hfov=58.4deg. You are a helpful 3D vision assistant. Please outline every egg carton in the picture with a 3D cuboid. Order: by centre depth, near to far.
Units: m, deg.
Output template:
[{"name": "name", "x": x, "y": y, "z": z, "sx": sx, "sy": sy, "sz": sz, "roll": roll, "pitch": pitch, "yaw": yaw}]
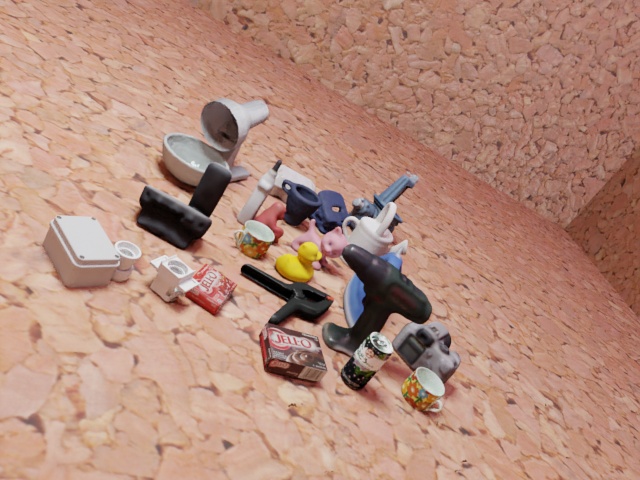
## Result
[{"name": "egg carton", "x": -0.079, "y": -0.146, "z": 1.590, "sx": 0.151, "sy": 0.069, "sz": 0.107, "roll": 27, "pitch": 25, "yaw": -17}]

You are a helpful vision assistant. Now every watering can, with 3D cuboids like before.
[{"name": "watering can", "x": 0.146, "y": -0.012, "z": 1.479, "sx": 0.173, "sy": 0.194, "sz": 0.100, "roll": 22, "pitch": 27, "yaw": -26}]

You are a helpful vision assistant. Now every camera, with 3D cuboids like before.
[{"name": "camera", "x": 0.258, "y": 0.238, "z": 1.275, "sx": 0.143, "sy": 0.100, "sz": 0.137, "roll": 46, "pitch": 26, "yaw": 24}]

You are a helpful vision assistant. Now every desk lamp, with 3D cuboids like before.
[{"name": "desk lamp", "x": -0.222, "y": -0.257, "z": 1.434, "sx": 0.118, "sy": 0.213, "sz": 0.204, "roll": 40, "pitch": 24, "yaw": 11}]

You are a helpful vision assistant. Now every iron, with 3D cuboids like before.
[{"name": "iron", "x": 0.137, "y": 0.105, "z": 1.316, "sx": 0.118, "sy": 0.141, "sz": 0.258, "roll": 35, "pitch": 24, "yaw": 0}]

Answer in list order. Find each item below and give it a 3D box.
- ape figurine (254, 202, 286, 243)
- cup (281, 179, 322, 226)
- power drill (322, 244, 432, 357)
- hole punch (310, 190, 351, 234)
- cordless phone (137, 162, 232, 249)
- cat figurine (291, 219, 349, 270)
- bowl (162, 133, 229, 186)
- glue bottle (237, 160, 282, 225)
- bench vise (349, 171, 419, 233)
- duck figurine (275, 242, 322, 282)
[{"name": "ape figurine", "x": -0.111, "y": -0.048, "z": 1.341, "sx": 0.076, "sy": 0.092, "sz": 0.077, "roll": 20, "pitch": 28, "yaw": -29}, {"name": "cup", "x": -0.066, "y": -0.092, "z": 1.477, "sx": 0.117, "sy": 0.095, "sz": 0.092, "roll": 38, "pitch": 24, "yaw": 7}, {"name": "power drill", "x": 0.096, "y": 0.131, "z": 1.132, "sx": 0.230, "sy": 0.208, "sz": 0.075, "roll": 26, "pitch": 25, "yaw": -19}, {"name": "hole punch", "x": 0.034, "y": -0.076, "z": 1.580, "sx": 0.109, "sy": 0.091, "sz": 0.101, "roll": 3, "pitch": 39, "yaw": -50}, {"name": "cordless phone", "x": -0.261, "y": -0.091, "z": 1.113, "sx": 0.148, "sy": 0.185, "sz": 0.094, "roll": 28, "pitch": 25, "yaw": -14}, {"name": "cat figurine", "x": 0.013, "y": 0.005, "z": 1.370, "sx": 0.127, "sy": 0.117, "sz": 0.067, "roll": 42, "pitch": 25, "yaw": 17}, {"name": "bowl", "x": -0.304, "y": -0.177, "z": 1.353, "sx": 0.168, "sy": 0.074, "sz": 0.167, "roll": 28, "pitch": 25, "yaw": -14}, {"name": "glue bottle", "x": -0.135, "y": -0.116, "z": 1.335, "sx": 0.037, "sy": 0.173, "sz": 0.078, "roll": 31, "pitch": 24, "yaw": -8}, {"name": "bench vise", "x": 0.194, "y": -0.104, "z": 1.680, "sx": 0.121, "sy": 0.219, "sz": 0.208, "roll": 44, "pitch": 26, "yaw": 20}, {"name": "duck figurine", "x": -0.041, "y": 0.041, "z": 1.272, "sx": 0.105, "sy": 0.086, "sz": 0.077, "roll": 10, "pitch": 34, "yaw": -43}]
